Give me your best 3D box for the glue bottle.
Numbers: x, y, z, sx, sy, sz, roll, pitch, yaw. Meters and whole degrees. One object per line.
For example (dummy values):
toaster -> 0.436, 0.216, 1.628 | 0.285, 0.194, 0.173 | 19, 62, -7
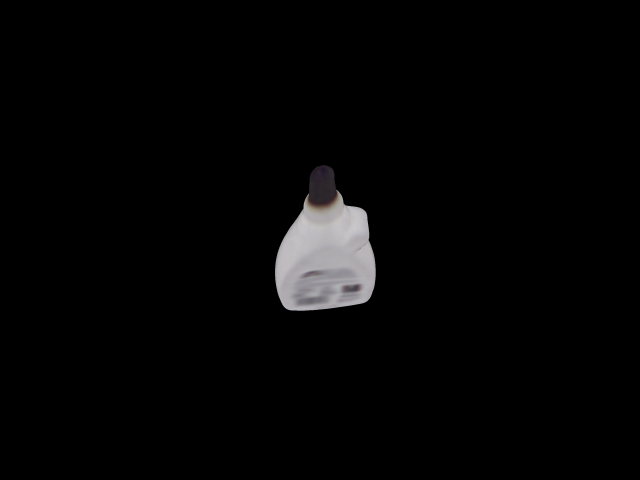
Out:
glue bottle -> 0.004, 0.001, 0.400 | 0.078, 0.173, 0.037 | -5, 62, -2
